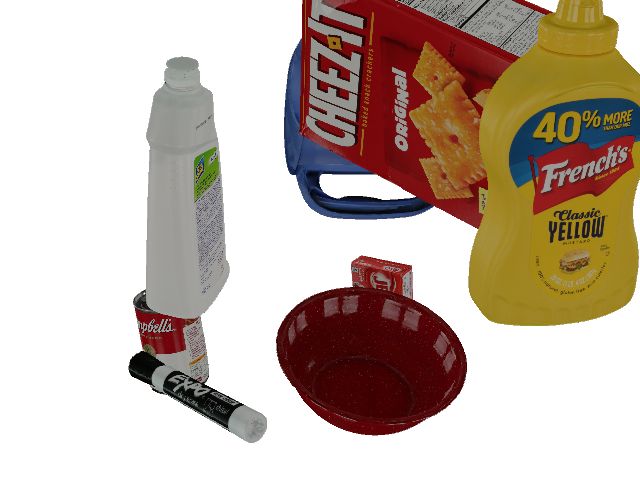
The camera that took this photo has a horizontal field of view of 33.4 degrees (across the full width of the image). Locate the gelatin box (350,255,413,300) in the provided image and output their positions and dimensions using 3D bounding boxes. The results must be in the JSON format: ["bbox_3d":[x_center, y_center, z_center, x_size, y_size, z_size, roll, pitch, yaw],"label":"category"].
[{"bbox_3d":[0.078,0.068,1.335,0.073,0.089,0.030,13,31,30],"label":"gelatin box"}]

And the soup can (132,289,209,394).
[{"bbox_3d":[-0.159,0.105,1.147,0.068,0.102,0.068,-6,22,2],"label":"soup can"}]

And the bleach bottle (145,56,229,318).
[{"bbox_3d":[-0.125,-0.053,0.994,0.068,0.251,0.102,12,35,10],"label":"bleach bottle"}]

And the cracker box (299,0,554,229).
[{"bbox_3d":[0.087,-0.106,0.773,0.214,0.164,0.072,29,54,21],"label":"cracker box"}]

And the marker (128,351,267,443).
[{"bbox_3d":[-0.081,0.096,0.673,0.121,0.020,0.020,20,13,41],"label":"marker"}]

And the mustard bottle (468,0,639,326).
[{"bbox_3d":[0.135,-0.048,0.590,0.096,0.192,0.058,-5,27,-9],"label":"mustard bottle"}]

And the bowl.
[{"bbox_3d":[0.040,0.112,0.908,0.162,0.055,0.162,5,39,-4],"label":"bowl"}]

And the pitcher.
[{"bbox_3d":[0.088,-0.111,1.016,0.242,0.149,0.145,3,34,-10],"label":"pitcher"}]
